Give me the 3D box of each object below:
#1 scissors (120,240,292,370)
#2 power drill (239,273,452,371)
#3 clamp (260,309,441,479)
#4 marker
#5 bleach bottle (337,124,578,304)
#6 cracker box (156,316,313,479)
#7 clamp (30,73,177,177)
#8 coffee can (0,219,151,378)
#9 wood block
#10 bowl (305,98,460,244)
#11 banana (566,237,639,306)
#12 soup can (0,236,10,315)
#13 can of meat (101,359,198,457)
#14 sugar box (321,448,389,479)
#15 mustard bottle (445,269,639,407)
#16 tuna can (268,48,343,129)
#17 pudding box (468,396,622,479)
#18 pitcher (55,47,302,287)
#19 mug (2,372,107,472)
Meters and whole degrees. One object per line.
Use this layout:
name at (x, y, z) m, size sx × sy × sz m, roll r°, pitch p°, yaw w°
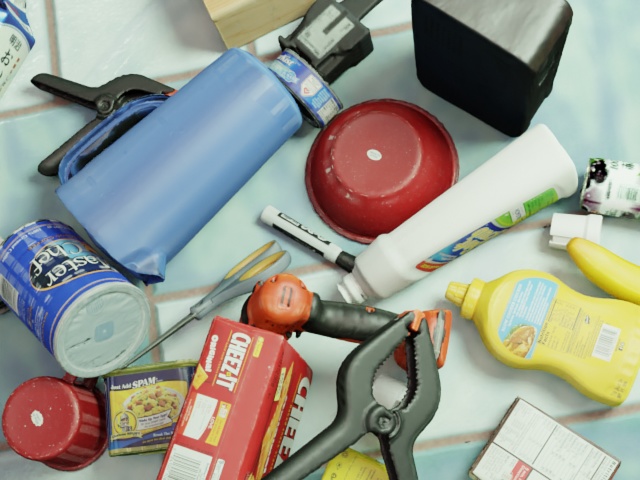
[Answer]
scissors at (-0.102, 0.063, 1.040) m, size 0.201 × 0.096 × 0.016 m, roll -42°, pitch 108°, yaw -27°
power drill at (0.018, 0.085, 1.009) m, size 0.187 × 0.185 × 0.057 m, roll 11°, pitch 76°, yaw -8°
clamp at (0.039, 0.156, 0.904) m, size 0.164 × 0.036 × 0.210 m, roll 16°, pitch 80°, yaw -16°
marker at (-0.007, 0.001, 1.095) m, size 0.121 × 0.020 × 0.020 m, roll 31°, pitch 81°, yaw 16°
bleach bottle at (0.129, -0.013, 1.045) m, size 0.251 × 0.102 × 0.068 m, roll -34°, pitch 73°, yaw 5°
cracker box at (-0.069, 0.170, 0.956) m, size 0.072 × 0.213 × 0.164 m, roll 16°, pitch 78°, yaw 11°
clamp at (-0.234, -0.129, 1.158) m, size 0.171 × 0.039 × 0.120 m, roll -2°, pitch 79°, yaw 8°
coffee can at (-0.246, 0.055, 1.048) m, size 0.103 × 0.102 × 0.140 m, roll -49°, pitch 51°, yaw -6°
wood block at (-0.031, -0.300, 1.146) m, size 0.206 × 0.090 × 0.091 m, roll -26°, pitch 73°, yaw 1°
bowl at (0.060, -0.079, 1.088) m, size 0.162 × 0.055 × 0.162 m, roll -3°, pitch 74°, yaw 9°
banana at (0.331, 0.037, 1.011) m, size 0.198 × 0.037 × 0.069 m, roll 4°, pitch 91°, yaw 3°
soup can at (-0.358, 0.022, 1.121) m, size 0.102 × 0.068 × 0.068 m, roll 40°, pitch 84°, yaw 17°
can of meat at (-0.162, 0.167, 1.055) m, size 0.102 × 0.057 × 0.084 m, roll -8°, pitch 75°, yaw 7°
sugar box at (0.090, 0.246, 0.972) m, size 0.176 × 0.093 × 0.048 m, roll 23°, pitch 81°, yaw 14°
mustard bottle at (0.211, 0.081, 1.016) m, size 0.192 × 0.058 × 0.096 m, roll 21°, pitch 77°, yaw 14°
tuna can at (-0.017, -0.156, 1.105) m, size 0.034 × 0.086 × 0.086 m, roll -45°, pitch 73°, yaw -3°
pudding box at (0.208, 0.212, 0.991) m, size 0.113 × 0.039 × 0.090 m, roll 33°, pitch 82°, yaw 14°
pitcher at (-0.144, -0.085, 1.085) m, size 0.243 × 0.145 × 0.149 m, roll -44°, pitch 106°, yaw -6°
mug at (-0.255, 0.169, 1.055) m, size 0.093 × 0.081 × 0.117 m, roll 29°, pitch 81°, yaw 15°
